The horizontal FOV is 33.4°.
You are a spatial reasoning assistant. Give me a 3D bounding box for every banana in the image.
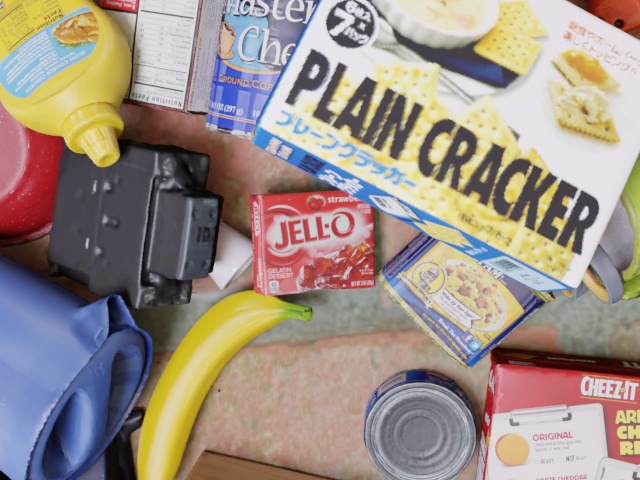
[{"bbox_3d":[-0.088,0.105,0.802,0.198,0.037,0.070,-52,47,12],"label":"banana"}]

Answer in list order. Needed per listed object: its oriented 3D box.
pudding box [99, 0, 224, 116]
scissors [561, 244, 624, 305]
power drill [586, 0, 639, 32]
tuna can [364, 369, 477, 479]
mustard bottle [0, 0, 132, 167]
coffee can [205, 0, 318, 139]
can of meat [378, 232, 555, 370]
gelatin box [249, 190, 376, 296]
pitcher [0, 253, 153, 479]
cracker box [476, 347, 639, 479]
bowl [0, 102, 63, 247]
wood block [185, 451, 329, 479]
[{"bbox_3d":[-0.115,-0.151,0.765,0.090,0.039,0.113,14,101,25],"label":"pudding box"},{"bbox_3d":[0.154,-0.029,0.722,0.016,0.096,0.201,-36,124,-11],"label":"scissors"},{"bbox_3d":[0.222,-0.246,0.729,0.184,0.057,0.187,-21,93,10],"label":"power drill"},{"bbox_3d":[0.075,0.143,0.805,0.086,0.033,0.086,1,98,5],"label":"tuna can"},{"bbox_3d":[-0.184,-0.131,0.741,0.096,0.058,0.192,-31,69,6],"label":"mustard bottle"},{"bbox_3d":[-0.019,-0.139,0.740,0.103,0.102,0.140,10,99,3],"label":"coffee can"},{"bbox_3d":[0.105,0.032,0.776,0.084,0.057,0.102,-43,93,10],"label":"can of meat"},{"bbox_3d":[-0.005,0.001,0.776,0.089,0.030,0.073,-3,92,-19],"label":"gelatin box"},{"bbox_3d":[-0.255,0.075,0.761,0.243,0.145,0.149,29,63,16],"label":"pitcher"},{"bbox_3d":[0.196,0.195,0.784,0.164,0.072,0.214,6,97,3],"label":"cracker box"},{"bbox_3d":[-0.251,-0.071,0.793,0.162,0.055,0.162,1,98,5],"label":"bowl"},{"bbox_3d":[-0.003,0.234,0.796,0.206,0.090,0.091,12,99,4],"label":"wood block"}]
